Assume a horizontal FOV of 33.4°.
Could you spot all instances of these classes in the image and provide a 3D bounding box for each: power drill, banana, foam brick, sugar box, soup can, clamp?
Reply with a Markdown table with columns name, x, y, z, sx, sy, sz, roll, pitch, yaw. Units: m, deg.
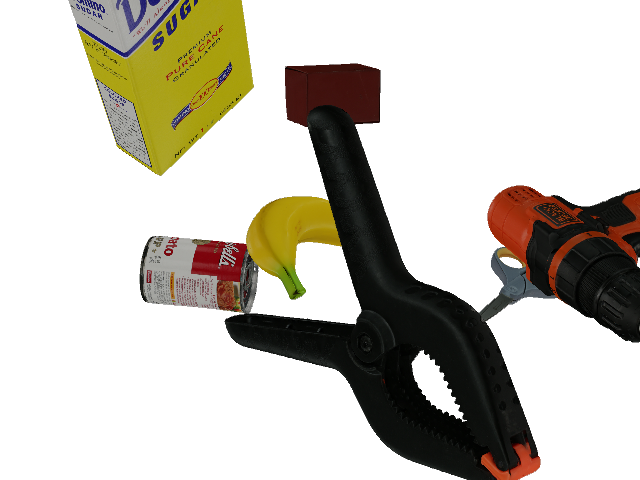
| name | x | y | z | sx | sy | sz | roll | pitch | yaw |
| --- | --- | --- | --- | --- | --- | --- | --- | --- | --- |
| power drill | 0.233 | 0.000 | 0.731 | 0.187 | 0.057 | 0.185 | -10 | 29 | -18 |
| banana | -0.014 | -0.004 | 0.825 | 0.037 | 0.069 | 0.197 | -33 | 1 | 22 |
| foam brick | 0.012 | -0.137 | 1.002 | 0.078 | 0.051 | 0.053 | -6 | 18 | -22 |
| sugar box | -0.088 | -0.124 | 0.605 | 0.048 | 0.093 | 0.176 | 35 | -23 | 18 |
| soup can | -0.116 | 0.033 | 1.034 | 0.102 | 0.068 | 0.068 | 5 | 1 | 8 |
| clamp | 0.034 | 0.039 | 0.554 | 0.036 | 0.165 | 0.210 | -14 | 41 | -42 |

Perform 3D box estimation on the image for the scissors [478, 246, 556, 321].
| name | x | y | z | sx | sy | sz | roll | pitch | yaw |
| --- | --- | --- | --- | --- | --- | --- | --- | --- | --- |
| scissors | 0.184 | 0.044 | 1.096 | 0.201 | 0.016 | 0.096 | -11 | 37 | -43 |
